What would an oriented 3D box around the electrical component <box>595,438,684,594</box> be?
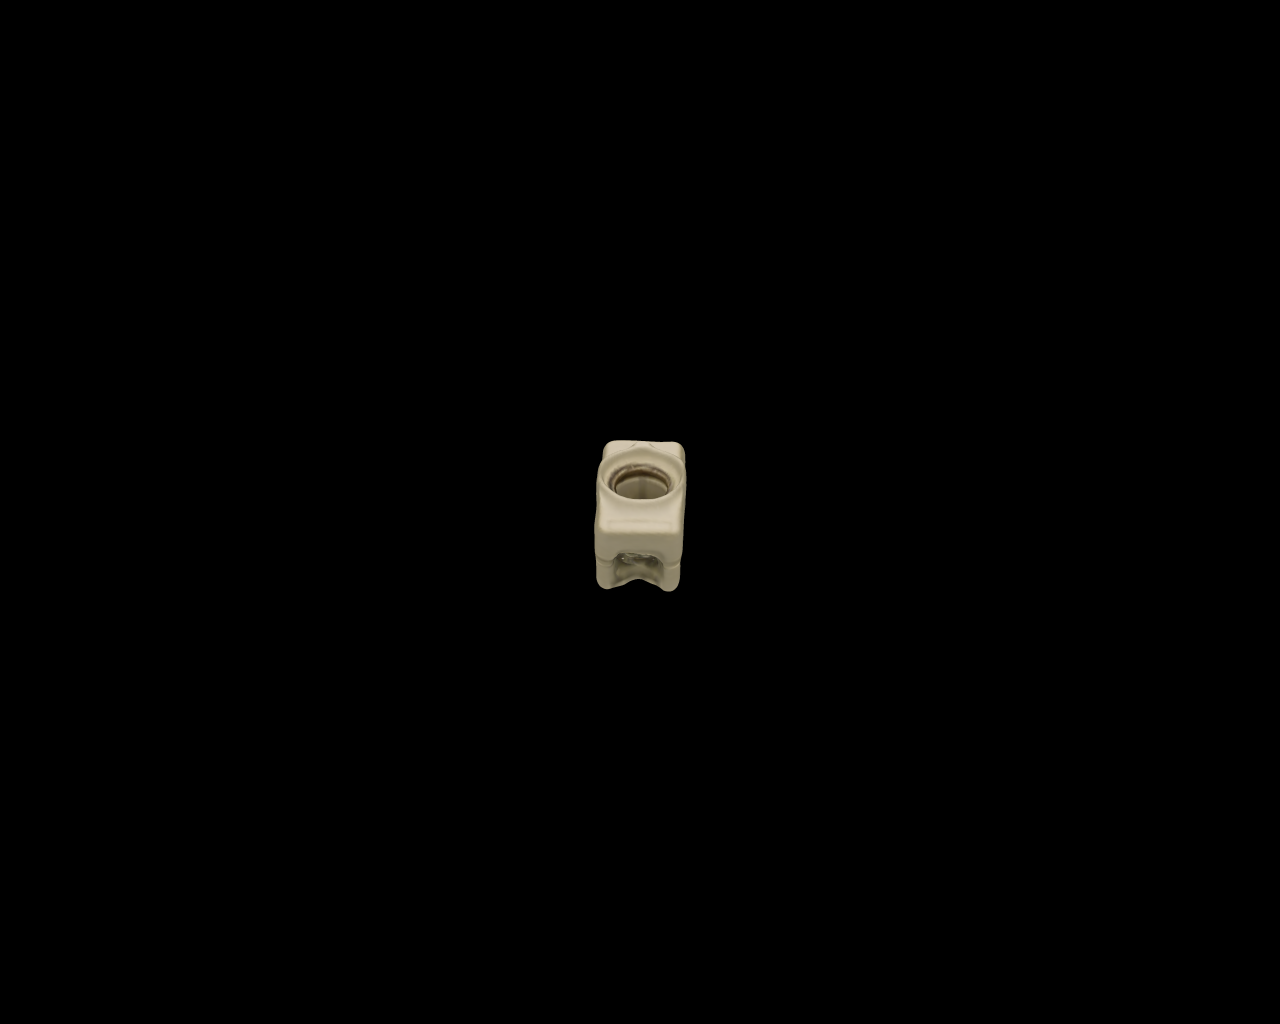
[{"bbox_3d":[0.001,-0.003,0.650,0.050,0.055,0.090,2,40,2],"label":"electrical component"}]
